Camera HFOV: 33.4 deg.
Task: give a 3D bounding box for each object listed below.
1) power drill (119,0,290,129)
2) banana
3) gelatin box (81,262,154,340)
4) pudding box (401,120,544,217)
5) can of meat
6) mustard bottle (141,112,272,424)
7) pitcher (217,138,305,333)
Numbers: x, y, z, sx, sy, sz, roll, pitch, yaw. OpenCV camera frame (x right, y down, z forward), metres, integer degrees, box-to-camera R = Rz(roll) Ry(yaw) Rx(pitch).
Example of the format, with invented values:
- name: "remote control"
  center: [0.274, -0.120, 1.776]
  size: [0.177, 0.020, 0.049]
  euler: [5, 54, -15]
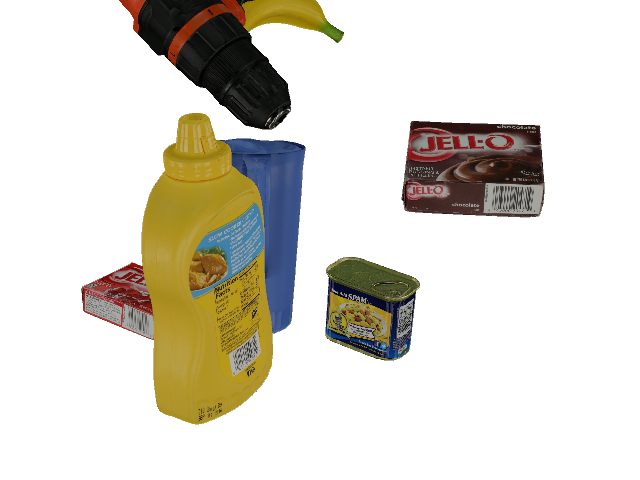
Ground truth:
- name: "power drill"
  center: [-0.042, -0.178, 0.739]
  size: [0.187, 0.184, 0.057]
  euler: [-37, -10, -34]
- name: "banana"
  center: [-0.049, -0.206, 0.973]
  size: [0.070, 0.037, 0.197]
  euler: [41, 32, 19]
- name: "gelatin box"
  center: [-0.167, 0.055, 1.002]
  size: [0.089, 0.030, 0.073]
  euler: [18, 26, 27]
- name: "pudding box"
  center: [0.127, -0.061, 0.886]
  size: [0.113, 0.039, 0.090]
  euler: [4, 39, 6]
- name: "can of meat"
  center: [0.055, 0.076, 1.173]
  size: [0.102, 0.084, 0.057]
  euler: [19, 30, 29]
- name: "mustard bottle"
  center: [-0.071, 0.013, 0.671]
  size: [0.058, 0.192, 0.096]
  euler: [15, 31, 29]
- name: "pitcher"
  center: [-0.087, -0.005, 1.345]
  size: [0.145, 0.243, 0.148]
  euler: [11, 16, 36]
